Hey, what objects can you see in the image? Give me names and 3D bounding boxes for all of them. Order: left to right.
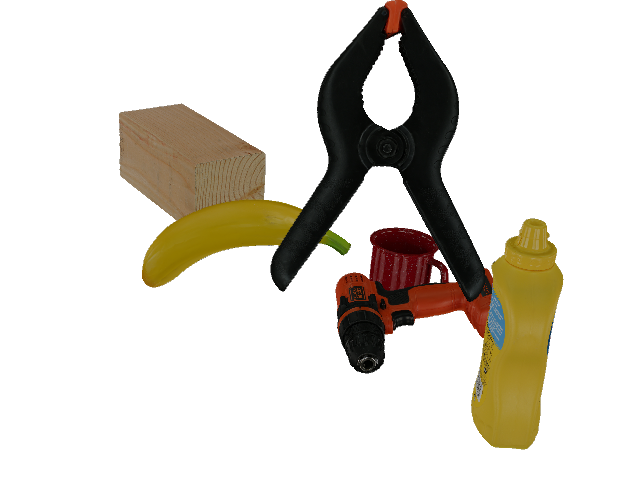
[{"bbox_3d":[-0.157,-0.088,1.272,0.090,0.090,0.206,-12,28,-32],"label":"wood block"},{"bbox_3d":[-0.077,0.002,0.853,0.198,0.069,0.037,-9,32,30],"label":"banana"},{"bbox_3d":[0.026,-0.045,0.599,0.120,0.171,0.039,-6,1,-6],"label":"clamp"},{"bbox_3d":[0.118,0.041,1.430,0.117,0.081,0.093,18,26,28],"label":"mug"},{"bbox_3d":[0.112,0.086,1.208,0.187,0.057,0.184,-3,27,-2],"label":"power drill"},{"bbox_3d":[0.165,0.071,0.890,0.058,0.192,0.096,4,26,3],"label":"mustard bottle"}]
